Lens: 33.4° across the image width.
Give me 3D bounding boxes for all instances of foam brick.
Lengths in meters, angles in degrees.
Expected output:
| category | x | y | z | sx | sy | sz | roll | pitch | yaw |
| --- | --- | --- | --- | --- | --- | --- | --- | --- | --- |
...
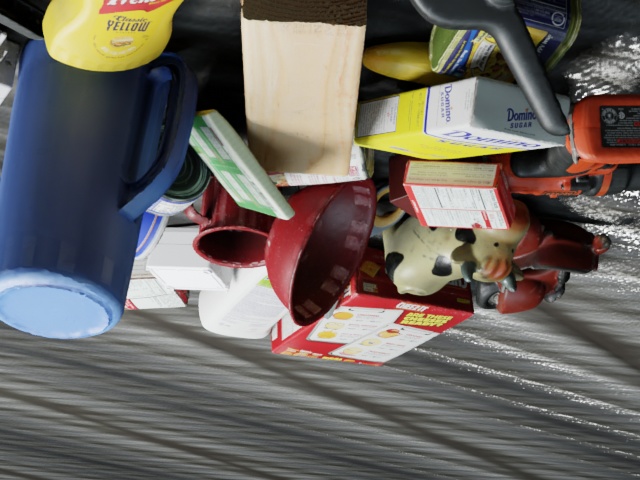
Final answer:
| category | x | y | z | sx | sy | sz | roll | pitch | yaw |
| --- | --- | --- | --- | --- | --- | --- | --- | --- | --- |
| foam brick | 0.112 | -0.060 | 1.037 | 0.078 | 0.053 | 0.051 | -20 | 146 | 38 |

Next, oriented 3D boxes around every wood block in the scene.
| category | x | y | z | sx | sy | sz | roll | pitch | yaw |
| --- | --- | --- | --- | --- | --- | --- | --- | --- | --- |
| wood block | -0.013 | -0.143 | 0.844 | 0.090 | 0.091 | 0.206 | 3 | 154 | -1 |

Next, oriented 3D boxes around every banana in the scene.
| category | x | y | z | sx | sy | sz | roll | pitch | yaw |
| --- | --- | --- | --- | --- | --- | --- | --- | --- | --- |
| banana | 0.131 | -0.131 | 0.912 | 0.197 | 0.037 | 0.070 | 19 | 148 | -30 |

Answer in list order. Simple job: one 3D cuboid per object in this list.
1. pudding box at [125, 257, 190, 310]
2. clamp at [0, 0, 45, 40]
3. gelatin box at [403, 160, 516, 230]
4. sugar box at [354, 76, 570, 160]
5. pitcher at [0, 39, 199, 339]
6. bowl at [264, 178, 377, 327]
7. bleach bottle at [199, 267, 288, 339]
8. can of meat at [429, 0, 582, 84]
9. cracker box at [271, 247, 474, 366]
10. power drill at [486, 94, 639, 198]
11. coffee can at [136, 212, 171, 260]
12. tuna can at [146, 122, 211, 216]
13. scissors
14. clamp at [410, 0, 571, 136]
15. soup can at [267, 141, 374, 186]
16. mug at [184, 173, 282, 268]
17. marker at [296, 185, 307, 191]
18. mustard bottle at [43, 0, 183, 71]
| category | x | y | z | sx | sy | sz | roll | pitch | yaw |
| --- | --- | --- | --- | --- | --- | --- | --- | --- | --- |
| pudding box | -0.225 | 0.051 | 1.304 | 0.113 | 0.039 | 0.090 | -5 | 152 | 10 |
| clamp | -0.277 | -0.199 | 0.816 | 0.171 | 0.039 | 0.120 | 6 | 149 | -9 |
| gelatin box | 0.128 | -0.041 | 0.970 | 0.089 | 0.030 | 0.073 | 3 | 151 | 23 |
| sugar box | 0.111 | -0.096 | 0.876 | 0.093 | 0.048 | 0.176 | 7 | 179 | -27 |
| pitcher | -0.192 | -0.049 | 0.876 | 0.144 | 0.243 | 0.149 | 12 | 147 | -17 |
| bowl | -0.007 | 0.001 | 1.044 | 0.055 | 0.162 | 0.162 | 25 | 160 | 21 |
| bleach bottle | -0.046 | 0.039 | 1.239 | 0.102 | 0.068 | 0.251 | 9 | 150 | -30 |
| can of meat | 0.141 | -0.162 | 0.829 | 0.084 | 0.057 | 0.102 | 11 | 151 | -12 |
| cracker box | 0.059 | 0.085 | 1.303 | 0.164 | 0.072 | 0.214 | 11 | 152 | -27 |
| power drill | 0.257 | -0.076 | 0.940 | 0.184 | 0.057 | 0.188 | -3 | 171 | -8 |
| coffee can | -0.225 | -0.048 | 1.035 | 0.140 | 0.103 | 0.103 | 19 | 149 | -29 |
| tuna can | -0.147 | -0.068 | 1.009 | 0.086 | 0.086 | 0.034 | 19 | 147 | -29 |
| scissors | 0.047 | 0.007 | 1.140 | 0.096 | 0.016 | 0.202 | -8 | 131 | -5 |
| clamp | 0.128 | -0.173 | 0.755 | 0.209 | 0.165 | 0.036 | 16 | -165 | -12 |
| soup can | -0.005 | -0.086 | 0.980 | 0.102 | 0.068 | 0.068 | -4 | 153 | 11 |
| mug | -0.090 | -0.030 | 1.081 | 0.117 | 0.081 | 0.093 | 21 | 148 | -33 |
| marker | -0.017 | -0.061 | 1.083 | 0.020 | 0.020 | 0.121 | -1 | 153 | 6 |
| mustard bottle | -0.135 | -0.197 | 0.779 | 0.096 | 0.058 | 0.192 | -3 | 157 | -29 |
